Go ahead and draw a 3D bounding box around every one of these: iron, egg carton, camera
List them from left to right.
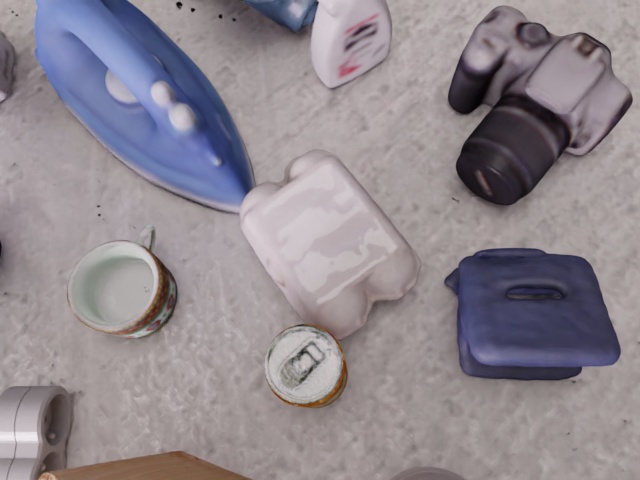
[{"bbox_3d":[-0.150,-0.133,0.486,0.119,0.141,0.258,-44,75,-10],"label":"iron"},{"bbox_3d":[0.004,0.002,0.472,0.107,0.069,0.150,-36,74,-8],"label":"egg carton"},{"bbox_3d":[0.165,-0.110,0.480,0.143,0.101,0.137,38,79,14],"label":"camera"}]

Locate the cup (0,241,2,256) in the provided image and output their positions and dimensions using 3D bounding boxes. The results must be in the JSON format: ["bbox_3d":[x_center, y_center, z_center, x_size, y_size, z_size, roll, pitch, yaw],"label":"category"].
[{"bbox_3d":[-0.309,-0.012,0.482,0.091,0.095,0.118,28,76,12],"label":"cup"}]

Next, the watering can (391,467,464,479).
[{"bbox_3d":[0.071,0.200,0.340,0.173,0.194,0.101,-34,73,-7],"label":"watering can"}]

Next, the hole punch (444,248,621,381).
[{"bbox_3d":[0.156,0.053,0.435,0.108,0.091,0.101,-1,73,4],"label":"hole punch"}]

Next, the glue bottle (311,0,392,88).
[{"bbox_3d":[0.026,-0.199,0.479,0.078,0.173,0.037,-35,73,-7],"label":"glue bottle"}]

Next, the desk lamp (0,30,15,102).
[{"bbox_3d":[-0.349,-0.194,0.479,0.203,0.213,0.118,-3,72,3],"label":"desk lamp"}]

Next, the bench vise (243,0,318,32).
[{"bbox_3d":[-0.101,-0.283,0.488,0.207,0.220,0.121,12,74,7],"label":"bench vise"}]
